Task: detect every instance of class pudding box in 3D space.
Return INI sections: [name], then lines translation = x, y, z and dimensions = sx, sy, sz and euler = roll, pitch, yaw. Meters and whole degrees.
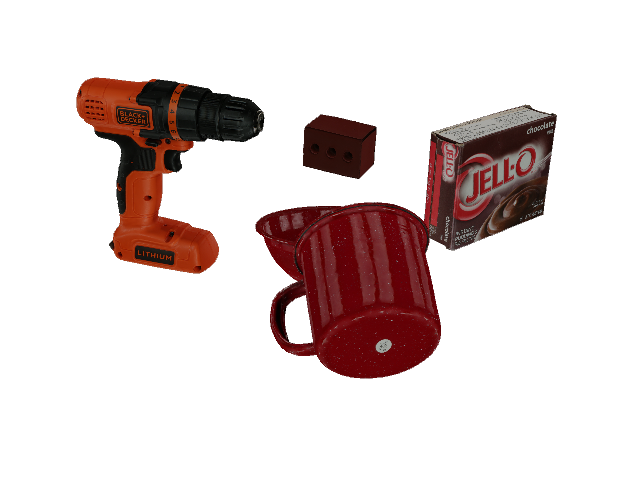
[pudding box]
translation = 0.134, -0.052, 0.846
dimensions = 0.113, 0.090, 0.039
euler = -21, 36, -36

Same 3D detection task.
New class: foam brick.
[foam brick]
translation = 0.023, -0.115, 1.297
dimensions = 0.078, 0.053, 0.051
euler = 14, 31, 20

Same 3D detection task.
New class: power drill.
[power drill]
translation = -0.140, -0.063, 1.027
dimensions = 0.185, 0.188, 0.057
euler = 10, 30, 17

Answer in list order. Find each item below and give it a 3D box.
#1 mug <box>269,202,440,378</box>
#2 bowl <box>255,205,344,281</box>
[mug]
translation = 0.021, 0.039, 0.694
dimensions = 0.117, 0.081, 0.093
euler = -19, -39, 13
[bowl]
translation = 0.013, 0.009, 1.110
dimensions = 0.162, 0.055, 0.162
euler = 0, 16, 0
